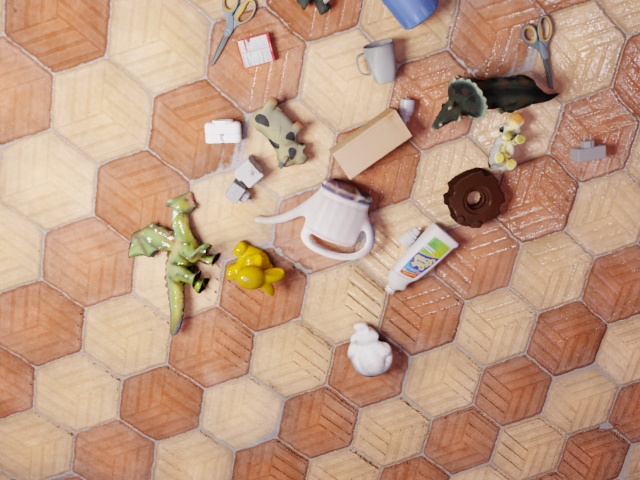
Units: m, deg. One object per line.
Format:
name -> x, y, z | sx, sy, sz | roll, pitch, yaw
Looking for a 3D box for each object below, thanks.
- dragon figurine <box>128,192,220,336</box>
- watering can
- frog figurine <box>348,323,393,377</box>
dragon figurine -> -0.435, 0.057, 1.475 | 0.243, 0.123, 0.407 | 28, 100, 5
watering can -> 0.004, -0.074, 1.467 | 0.347, 0.105, 0.222 | 22, 102, -2
frog figurine -> 0.154, 0.336, 1.587 | 0.137, 0.125, 0.156 | 0, 120, 14
